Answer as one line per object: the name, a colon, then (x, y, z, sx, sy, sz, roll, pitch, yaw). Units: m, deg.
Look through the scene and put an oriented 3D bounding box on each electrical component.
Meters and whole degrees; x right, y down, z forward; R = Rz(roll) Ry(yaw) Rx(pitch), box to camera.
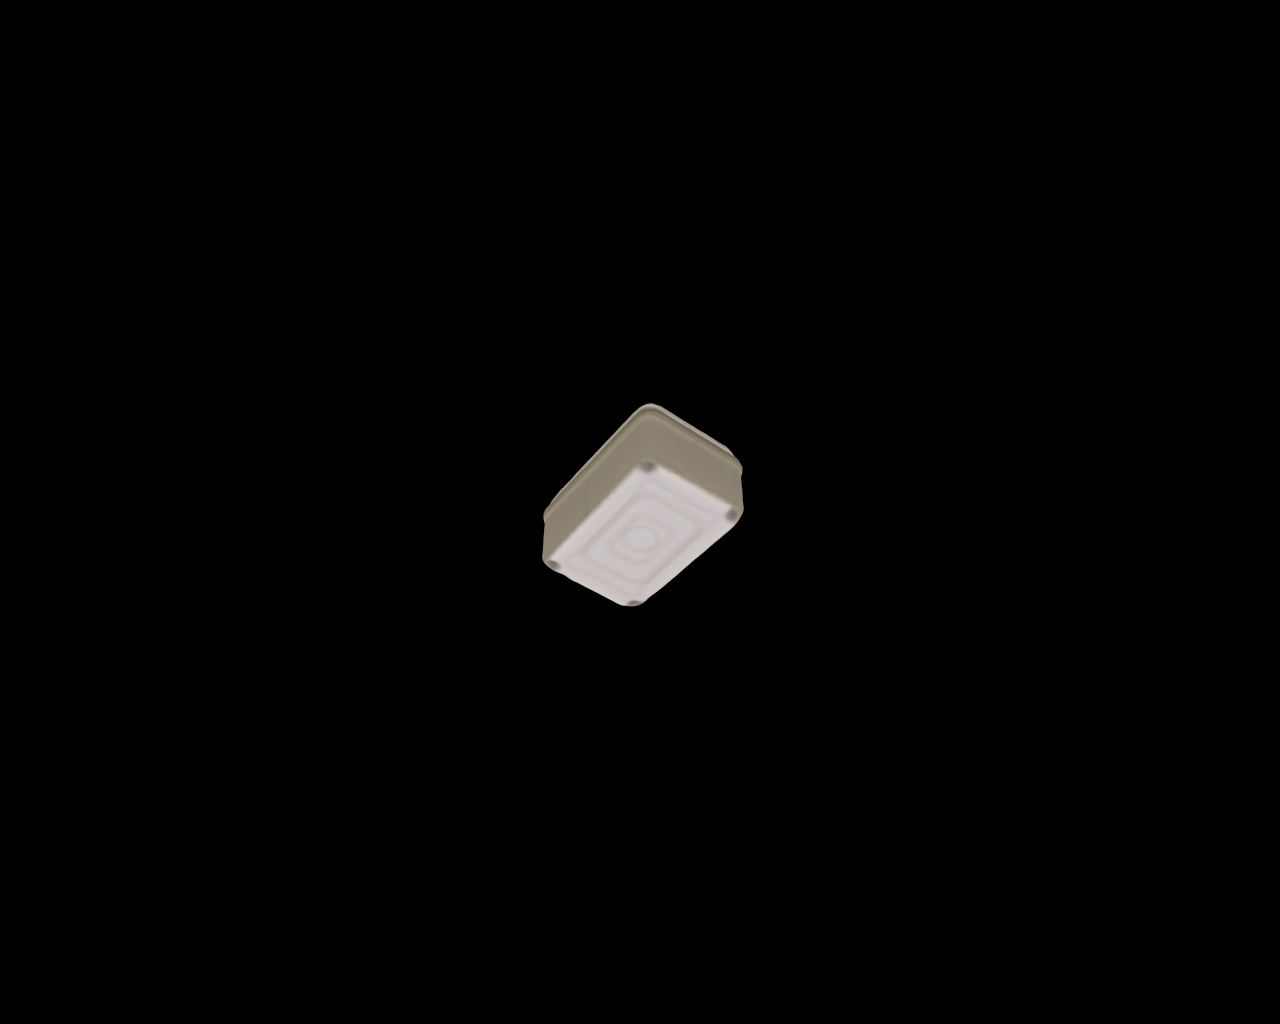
electrical component: (0.001, -0.003, 0.650, 0.078, 0.057, 0.113, 29, -54, -24)
